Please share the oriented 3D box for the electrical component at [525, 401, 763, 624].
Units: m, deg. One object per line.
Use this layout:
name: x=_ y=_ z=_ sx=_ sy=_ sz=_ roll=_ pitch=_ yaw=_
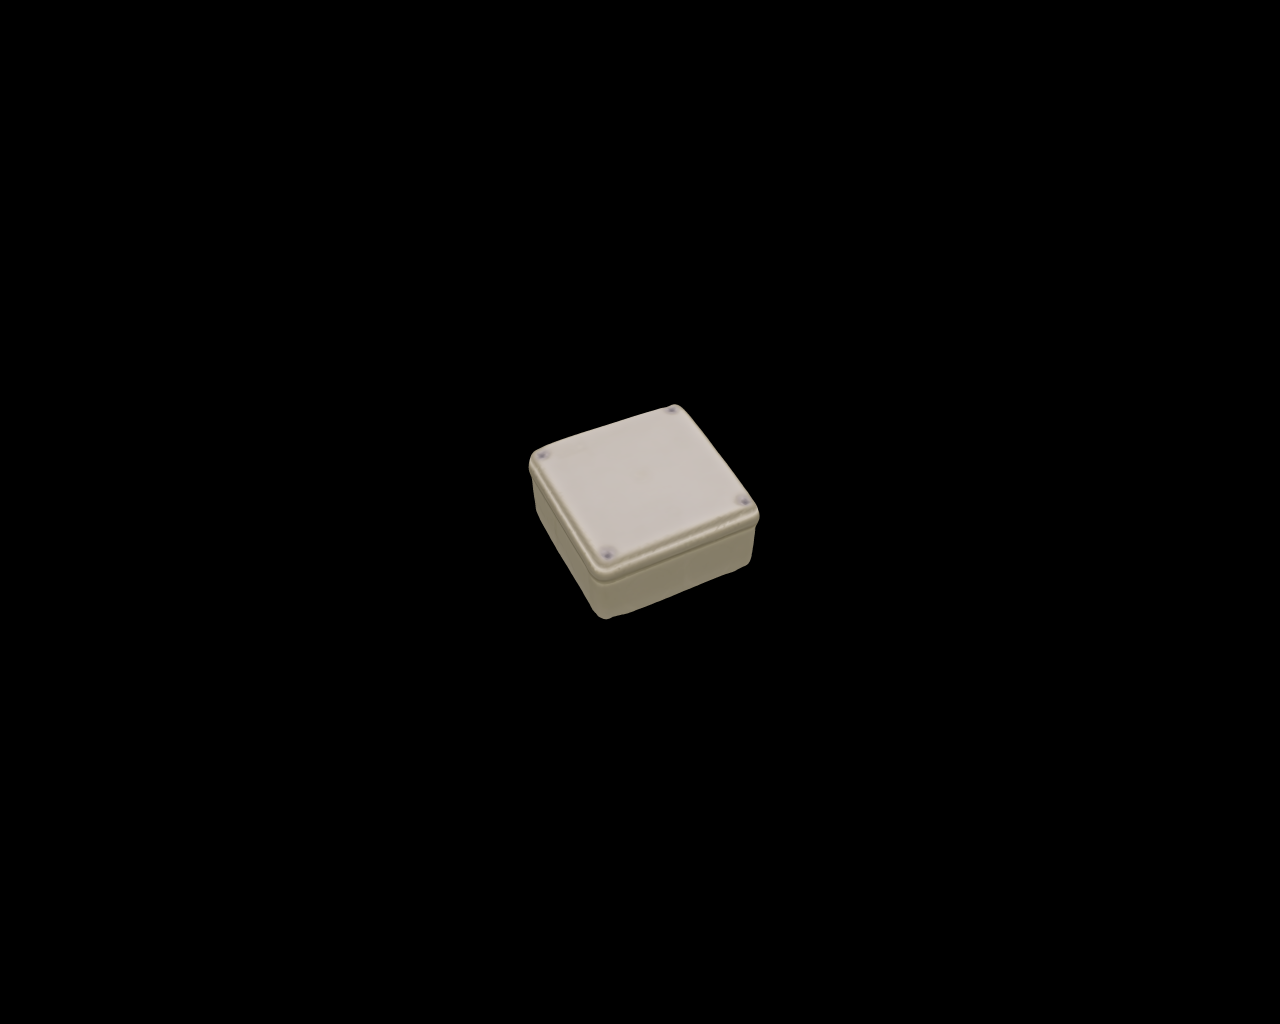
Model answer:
electrical component: x=0.001 y=-0.003 z=0.650 sx=0.109 sy=0.056 sz=0.109 roll=-20 pitch=50 yaw=-17
